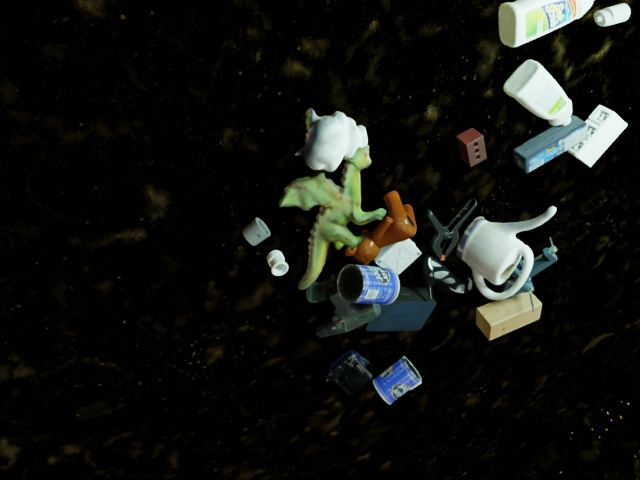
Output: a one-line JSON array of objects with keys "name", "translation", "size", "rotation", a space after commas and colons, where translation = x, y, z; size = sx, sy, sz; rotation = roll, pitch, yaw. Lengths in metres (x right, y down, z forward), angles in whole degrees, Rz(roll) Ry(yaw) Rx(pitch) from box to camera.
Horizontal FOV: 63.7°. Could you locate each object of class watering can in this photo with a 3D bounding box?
[{"name": "watering can", "translation": [0.525, 0.008, 1.491], "size": [0.104, 0.228, 0.341], "rotation": [-10, 129, -41]}]

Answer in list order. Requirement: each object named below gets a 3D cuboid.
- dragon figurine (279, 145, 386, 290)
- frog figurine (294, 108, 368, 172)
[{"name": "dragon figurine", "translation": [0.004, -0.065, 1.295], "size": [0.240, 0.124, 0.407], "rotation": [38, 102, -21]}, {"name": "frog figurine", "translation": [0.035, -0.219, 1.160], "size": [0.159, 0.124, 0.136], "rotation": [9, 102, -16]}]
